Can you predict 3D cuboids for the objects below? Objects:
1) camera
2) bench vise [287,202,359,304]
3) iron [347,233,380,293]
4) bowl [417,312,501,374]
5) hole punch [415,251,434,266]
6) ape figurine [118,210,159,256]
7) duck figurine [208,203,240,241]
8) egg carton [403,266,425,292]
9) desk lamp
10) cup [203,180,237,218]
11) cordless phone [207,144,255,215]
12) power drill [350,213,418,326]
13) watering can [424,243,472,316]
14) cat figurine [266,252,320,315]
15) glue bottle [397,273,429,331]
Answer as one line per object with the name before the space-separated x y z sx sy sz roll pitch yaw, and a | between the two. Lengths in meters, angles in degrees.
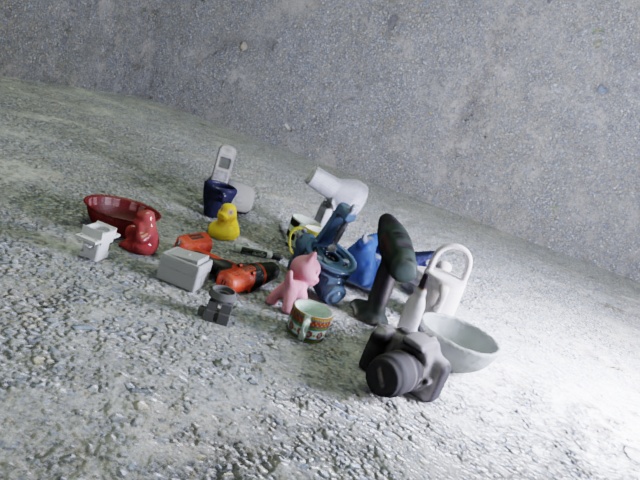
camera | 0.126 0.196 0.936 0.142 0.101 0.137 29 18 35
bench vise | 0.004 0.004 1.251 0.206 0.220 0.122 29 18 35
iron | 0.132 0.041 1.434 0.118 0.141 0.259 24 16 22
bowl | 0.257 0.208 1.104 0.167 0.075 0.167 17 14 -4
hole punch | 0.285 0.059 1.656 0.100 0.091 0.109 24 15 21
ape figurine | -0.356 -0.018 1.147 0.076 0.092 0.077 13 15 -20
duck figurine | -0.232 -0.051 1.432 0.077 0.086 0.105 22 15 12
egg carton | 0.282 0.117 1.481 0.107 0.069 0.149 8 18 -35
desk lamp | 0.013 -0.093 1.635 0.204 0.213 0.117 13 15 -21
cup | -0.276 -0.103 1.552 0.092 0.095 0.117 12 16 -24
cordless phone | -0.253 -0.176 1.669 0.148 0.185 0.094 14 15 -18
power drill | 0.135 0.065 1.214 0.076 0.208 0.229 15 15 -14
watering can | 0.278 0.095 1.306 0.101 0.194 0.172 14 15 -16
cat figurine | -0.042 0.074 1.141 0.067 0.118 0.128 24 15 19
glue bottle | 0.165 0.140 1.045 0.037 0.173 0.078 20 15 7
